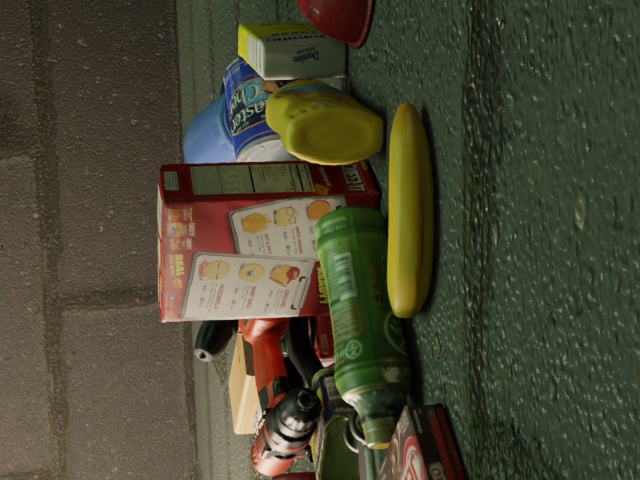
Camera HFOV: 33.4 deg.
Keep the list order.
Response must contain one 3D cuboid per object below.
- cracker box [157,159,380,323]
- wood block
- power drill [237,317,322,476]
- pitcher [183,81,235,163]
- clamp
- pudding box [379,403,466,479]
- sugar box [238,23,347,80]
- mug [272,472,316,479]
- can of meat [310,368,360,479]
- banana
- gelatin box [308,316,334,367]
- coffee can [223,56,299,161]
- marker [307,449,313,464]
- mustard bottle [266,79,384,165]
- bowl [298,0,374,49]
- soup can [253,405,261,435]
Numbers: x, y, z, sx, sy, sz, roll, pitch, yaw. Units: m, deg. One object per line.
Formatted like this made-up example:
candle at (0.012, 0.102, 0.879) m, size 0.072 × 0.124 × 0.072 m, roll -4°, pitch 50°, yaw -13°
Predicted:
cracker box at (-0.058, 0.000, 1.090) m, size 0.072 × 0.213 × 0.164 m, roll -105°, pitch 17°, yaw -49°
wood block at (-0.076, 0.197, 1.532) m, size 0.206 × 0.090 × 0.091 m, roll 105°, pitch 159°, yaw -57°
power drill at (-0.045, 0.144, 1.155) m, size 0.185 × 0.057 × 0.187 m, roll 119°, pitch 150°, yaw -55°
pitcher at (-0.115, -0.162, 1.530) m, size 0.149 × 0.145 × 0.243 m, roll 48°, pitch 165°, yaw -6°
clamp at (-0.032, 0.140, 1.277) m, size 0.165 × 0.036 × 0.210 m, roll 106°, pitch 156°, yaw -45°
pudding box at (0.086, 0.204, 0.894) m, size 0.114 × 0.039 × 0.090 m, roll 101°, pitch 161°, yaw -48°
sugar box at (-0.034, -0.216, 1.204) m, size 0.176 × 0.093 × 0.048 m, roll -131°, pitch 39°, yaw -70°
mug at (-0.013, 0.332, 1.316) m, size 0.117 × 0.093 × 0.081 m, roll 31°, pitch -128°, yaw -59°
can of meat at (0.020, 0.200, 1.127) m, size 0.084 × 0.057 × 0.102 m, roll -103°, pitch 18°, yaw -61°
banana at (0.073, -0.012, 0.897) m, size 0.070 × 0.037 × 0.198 m, roll -124°, pitch 32°, yaw -65°
gelatin box at (0.000, 0.113, 1.289) m, size 0.089 × 0.030 × 0.073 m, roll 129°, pitch 136°, yaw -73°
coffee can at (-0.062, -0.152, 1.328) m, size 0.103 × 0.102 × 0.140 m, roll 105°, pitch 158°, yaw -57°
marker at (-0.017, 0.272, 1.444) m, size 0.121 × 0.020 × 0.020 m, roll -134°, pitch 42°, yaw -72°
mustard bottle at (-0.005, -0.126, 1.083) m, size 0.192 × 0.096 × 0.058 m, roll -124°, pitch 32°, yaw -67°
bowl at (0.010, -0.273, 1.072) m, size 0.162 × 0.055 × 0.162 m, roll 176°, pitch 90°, yaw -78°
soup can at (-0.047, 0.221, 1.419) m, size 0.102 × 0.068 × 0.068 m, roll 112°, pitch 153°, yaw -46°
